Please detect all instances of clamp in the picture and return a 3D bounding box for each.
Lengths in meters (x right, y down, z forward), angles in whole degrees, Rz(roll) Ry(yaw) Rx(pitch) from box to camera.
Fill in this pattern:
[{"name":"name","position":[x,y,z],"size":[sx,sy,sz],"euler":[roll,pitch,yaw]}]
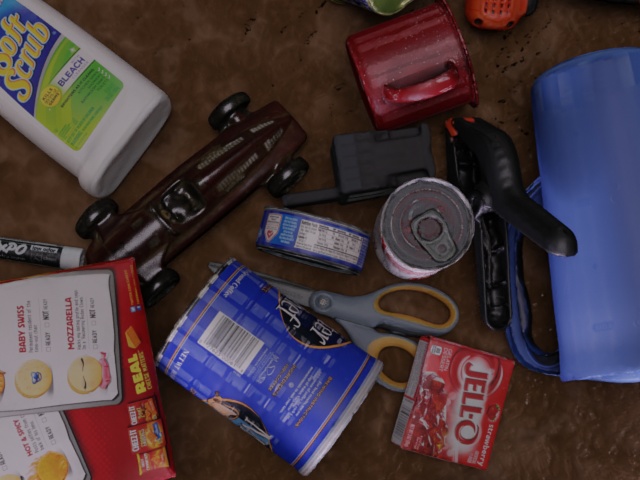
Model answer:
[{"name":"clamp","position":[0.139,-0.029,0.809],"size":[0.039,0.120,0.171],"euler":[-2,67,-30]}]

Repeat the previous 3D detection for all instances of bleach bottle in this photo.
[{"name":"bleach bottle","position":[-0.245,-0.145,0.845],"size":[0.251,0.068,0.102],"euler":[35,84,5]}]

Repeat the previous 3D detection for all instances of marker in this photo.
[{"name":"marker","position":[-0.248,0.007,0.848],"size":[0.121,0.020,0.020],"euler":[9,83,0]}]

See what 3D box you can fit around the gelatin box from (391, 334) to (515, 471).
[{"name":"gelatin box","position":[0.103,0.125,0.825],"size":[0.073,0.030,0.089],"euler":[17,88,-13]}]

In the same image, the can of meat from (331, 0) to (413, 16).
[{"name":"can of meat","position":[0.054,-0.226,0.838],"size":[0.102,0.084,0.057],"euler":[-41,122,-5]}]

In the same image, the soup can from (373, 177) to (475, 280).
[{"name":"soup can","position":[0.076,-0.006,0.812],"size":[0.068,0.102,0.068],"euler":[0,84,-1]}]

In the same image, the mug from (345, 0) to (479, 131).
[{"name":"mug","position":[0.071,-0.129,0.824],"size":[0.081,0.117,0.093],"euler":[-20,115,1]}]

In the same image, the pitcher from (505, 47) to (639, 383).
[{"name":"pitcher","position":[0.221,-0.013,0.811],"size":[0.149,0.145,0.243],"euler":[-5,80,-14]}]

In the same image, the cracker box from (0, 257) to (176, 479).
[{"name":"cracker box","position":[-0.221,0.110,0.735],"size":[0.213,0.072,0.164],"euler":[-11,91,-31]}]

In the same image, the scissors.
[{"name":"scissors","position":[0.009,0.070,0.846],"size":[0.201,0.016,0.096],"euler":[3,83,0]}]

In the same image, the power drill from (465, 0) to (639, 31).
[{"name":"power drill","position":[0.212,-0.252,0.839],"size":[0.187,0.057,0.184],"euler":[5,112,0]}]

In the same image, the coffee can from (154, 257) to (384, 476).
[{"name":"coffee can","position":[-0.038,0.094,0.799],"size":[0.140,0.103,0.103],"euler":[35,84,3]}]

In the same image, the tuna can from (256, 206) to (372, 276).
[{"name":"tuna can","position":[-0.005,0.001,0.819],"size":[0.086,0.086,0.034],"euler":[15,86,1]}]
